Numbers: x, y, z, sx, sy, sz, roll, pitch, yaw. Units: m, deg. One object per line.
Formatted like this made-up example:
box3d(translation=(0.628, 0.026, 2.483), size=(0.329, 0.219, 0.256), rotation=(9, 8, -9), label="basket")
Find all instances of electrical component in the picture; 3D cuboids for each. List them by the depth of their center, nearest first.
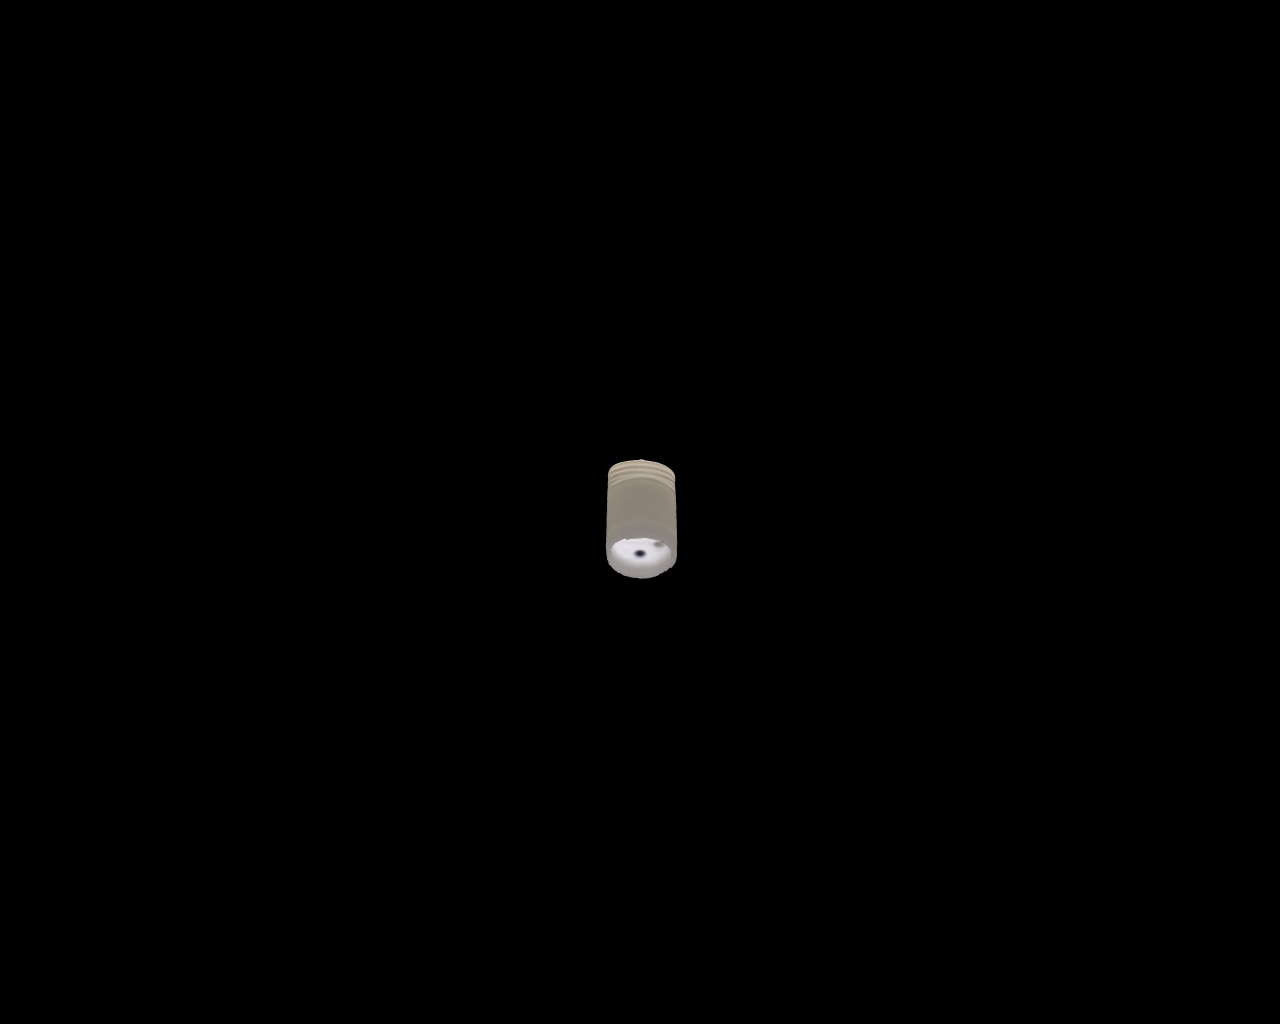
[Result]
box3d(translation=(0.001, -0.003, 0.650), size=(0.043, 0.081, 0.043), rotation=(0, -40, 0), label="electrical component")
